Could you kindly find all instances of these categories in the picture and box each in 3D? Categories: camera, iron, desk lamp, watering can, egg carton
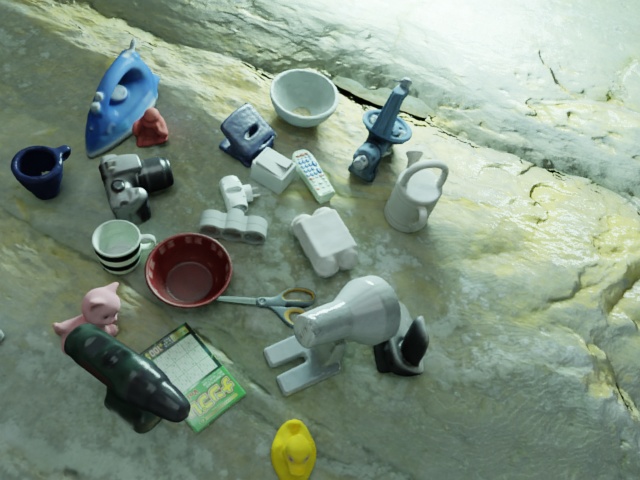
[{"bbox_3d":[-0.366,-0.119,1.160,0.137,0.101,0.143,-16,63,-21],"label":"camera"},{"bbox_3d":[-0.445,-0.312,1.239,0.118,0.141,0.258,18,57,0],"label":"iron"},{"bbox_3d":[0.020,0.165,0.998,0.204,0.213,0.117,-21,65,-23],"label":"desk lamp"},{"bbox_3d":[0.206,-0.114,1.222,0.101,0.194,0.172,-17,63,-21],"label":"watering can"},{"bbox_3d":[0.011,0.004,1.182,0.107,0.069,0.150,-21,65,-23],"label":"egg carton"}]

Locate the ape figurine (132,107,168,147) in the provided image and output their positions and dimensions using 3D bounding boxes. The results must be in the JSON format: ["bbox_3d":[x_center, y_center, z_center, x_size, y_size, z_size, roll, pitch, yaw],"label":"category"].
[{"bbox_3d":[-0.367,-0.251,1.247,0.077,0.092,0.076,27,57,6],"label":"ape figurine"}]

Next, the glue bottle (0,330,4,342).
[{"bbox_3d":[-0.572,0.118,0.926,0.078,0.173,0.037,30,57,8],"label":"glue bottle"}]

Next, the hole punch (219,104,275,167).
[{"bbox_3d":[-0.160,-0.236,1.283,0.101,0.091,0.109,34,58,10],"label":"hole punch"}]

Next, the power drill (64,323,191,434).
[{"bbox_3d":[-0.291,0.229,0.895,0.229,0.208,0.076,33,58,10],"label":"power drill"}]

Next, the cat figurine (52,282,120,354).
[{"bbox_3d":[-0.397,0.130,0.989,0.128,0.118,0.067,-26,67,-25],"label":"cat figurine"}]

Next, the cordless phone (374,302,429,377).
[{"bbox_3d":[0.160,0.161,1.047,0.094,0.185,0.147,-6,60,-15],"label":"cordless phone"}]

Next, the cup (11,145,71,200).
[{"bbox_3d":[-0.540,-0.133,1.135,0.091,0.095,0.118,38,59,13],"label":"cup"}]

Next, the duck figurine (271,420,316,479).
[{"bbox_3d":[-0.040,0.347,0.948,0.077,0.086,0.104,3,58,-10],"label":"duck figurine"}]

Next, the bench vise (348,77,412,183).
[{"bbox_3d":[0.149,-0.240,1.274,0.121,0.220,0.207,16,57,-2],"label":"bench vise"}]

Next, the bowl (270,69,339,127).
[{"bbox_3d":[-0.041,-0.327,1.374,0.167,0.075,0.167,6,58,-8],"label":"bowl"}]
